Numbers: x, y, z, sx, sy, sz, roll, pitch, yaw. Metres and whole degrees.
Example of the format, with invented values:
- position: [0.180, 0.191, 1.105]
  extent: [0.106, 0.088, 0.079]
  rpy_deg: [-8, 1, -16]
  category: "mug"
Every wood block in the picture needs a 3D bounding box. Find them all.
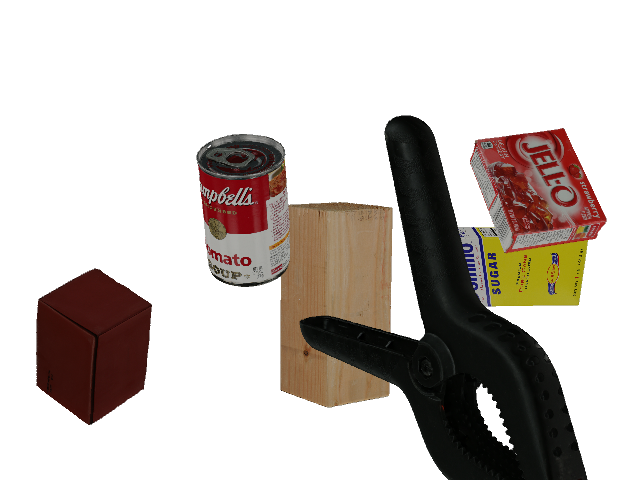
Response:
- position: [0.016, 0.065, 1.158]
  extent: [0.090, 0.206, 0.091]
  rpy_deg: [-4, 9, -38]
  category: "wood block"

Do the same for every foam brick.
- position: [-0.148, 0.068, 0.693]
  extent: [0.053, 0.078, 0.051]
  rpy_deg: [30, 39, 24]
  category: "foam brick"

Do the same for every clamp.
- position: [0.066, 0.050, 0.533]
  extent: [0.036, 0.165, 0.210]
  rpy_deg: [-10, 42, -33]
  category: "clamp"

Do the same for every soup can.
- position: [-0.059, -0.024, 0.839]
  extent: [0.068, 0.102, 0.068]
  rpy_deg: [-1, 33, 1]
  category: "soup can"

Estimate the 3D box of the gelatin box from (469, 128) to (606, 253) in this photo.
- position: [0.159, -0.039, 0.788]
  extent: [0.073, 0.089, 0.030]
  rpy_deg: [-8, -32, -12]
  category: "gelatin box"

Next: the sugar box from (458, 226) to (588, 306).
- position: [0.228, 0.032, 1.292]
  extent: [0.176, 0.093, 0.048]
  rpy_deg: [-2, 21, -9]
  category: "sugar box"
